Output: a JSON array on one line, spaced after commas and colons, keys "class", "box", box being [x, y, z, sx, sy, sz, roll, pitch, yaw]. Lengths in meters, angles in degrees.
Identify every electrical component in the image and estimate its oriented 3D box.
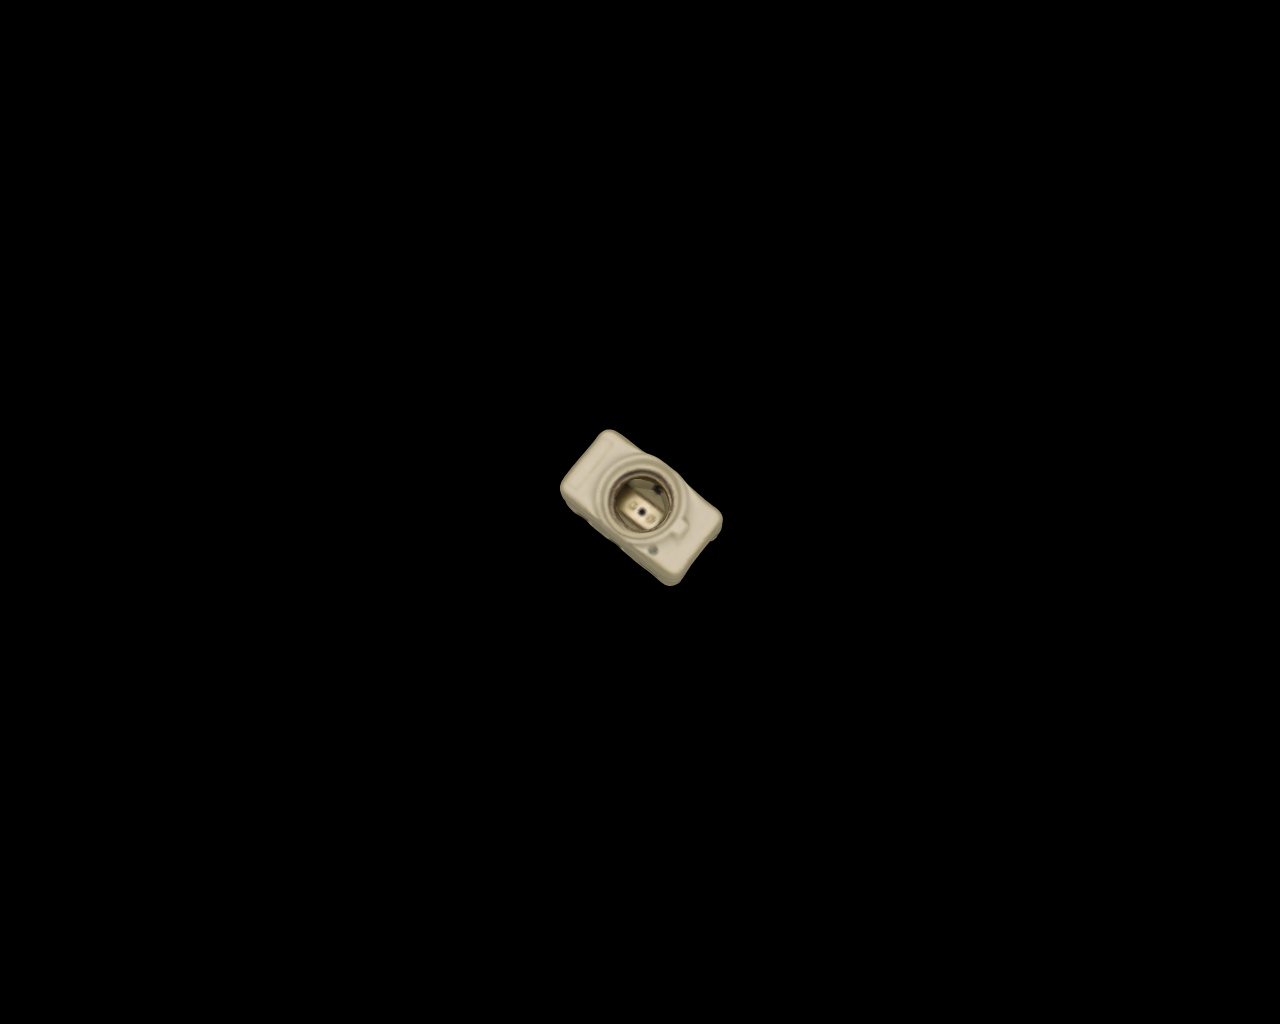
[{"class": "electrical component", "box": [0.001, -0.003, 0.650, 0.089, 0.050, 0.055, 38, -9, 7]}]
